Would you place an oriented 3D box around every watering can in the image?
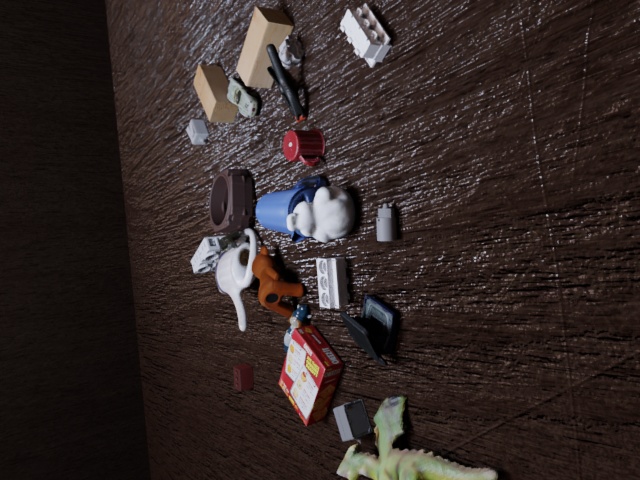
[{"bbox_3d":[-0.273,0.133,1.699,0.222,0.103,0.354,-26,54,53],"label":"watering can"}]

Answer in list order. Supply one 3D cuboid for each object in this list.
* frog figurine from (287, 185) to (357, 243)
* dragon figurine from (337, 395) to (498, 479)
[{"bbox_3d":[0.004,-0.062,1.240,0.124,0.160,0.135,35,122,47],"label":"frog figurine"},{"bbox_3d":[0.180,0.455,1.099,0.403,0.122,0.248,-44,50,33],"label":"dragon figurine"}]
